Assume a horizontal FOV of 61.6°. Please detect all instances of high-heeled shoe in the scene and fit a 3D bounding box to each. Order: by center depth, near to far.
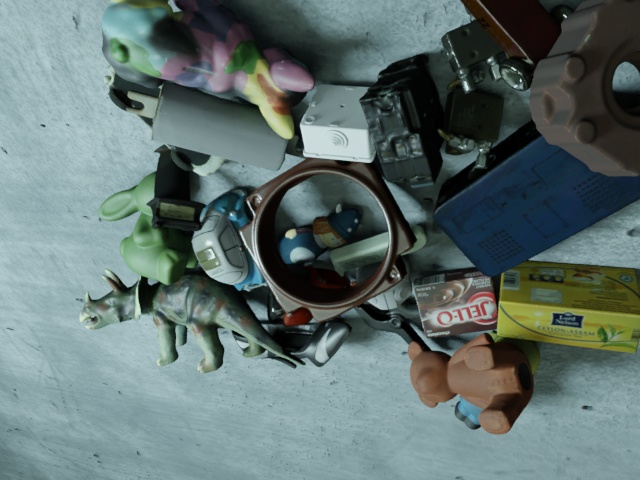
[{"bbox_3d":[-0.056,0.161,0.946,0.145,0.086,0.248,37,137,-10],"label":"high-heeled shoe"}]

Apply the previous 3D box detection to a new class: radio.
[{"bbox_3d":[0.257,-0.061,0.649,0.131,0.073,0.229,42,129,-12],"label":"radio"}]

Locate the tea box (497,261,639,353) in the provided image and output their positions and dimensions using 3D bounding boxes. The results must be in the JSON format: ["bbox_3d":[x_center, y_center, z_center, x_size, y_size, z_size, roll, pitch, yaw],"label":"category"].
[{"bbox_3d":[0.329,0.084,0.719,0.170,0.098,0.068,6,128,20],"label":"tea box"}]

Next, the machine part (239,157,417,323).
[{"bbox_3d":[0.010,-0.007,0.719,0.201,0.087,0.201,-29,93,12],"label":"machine part"}]

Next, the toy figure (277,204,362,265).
[{"bbox_3d":[-0.001,-0.003,0.814,0.154,0.058,0.064,-24,160,35],"label":"toy figure"}]

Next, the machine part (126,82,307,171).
[{"bbox_3d":[-0.127,-0.145,0.702,0.243,0.079,0.079,12,134,-16],"label":"machine part"}]

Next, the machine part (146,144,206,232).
[{"bbox_3d":[-0.214,-0.079,0.797,0.084,0.139,0.039,1,159,-28],"label":"machine part"}]

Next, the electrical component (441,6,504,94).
[{"bbox_3d":[0.162,-0.209,0.574,0.063,0.021,0.094,-22,97,-5],"label":"electrical component"}]

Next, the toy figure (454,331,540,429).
[{"bbox_3d":[0.276,0.222,0.836,0.082,0.089,0.180,26,112,-4],"label":"toy figure"}]

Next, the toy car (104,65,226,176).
[{"bbox_3d":[-0.213,-0.176,0.757,0.073,0.056,0.201,-38,106,23],"label":"toy car"}]

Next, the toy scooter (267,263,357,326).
[{"bbox_3d":[-0.010,0.090,0.873,0.135,0.075,0.183,3,152,-15],"label":"toy scooter"}]

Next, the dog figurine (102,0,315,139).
[{"bbox_3d":[-0.115,-0.202,0.626,0.219,0.191,0.108,36,127,13],"label":"dog figurine"}]

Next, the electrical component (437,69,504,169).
[{"bbox_3d":[0.170,-0.139,0.610,0.078,0.045,0.102,16,88,-6],"label":"electrical component"}]

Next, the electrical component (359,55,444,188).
[{"bbox_3d":[0.106,-0.131,0.626,0.058,0.115,0.134,-6,124,32],"label":"electrical component"}]

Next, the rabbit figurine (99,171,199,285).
[{"bbox_3d":[-0.266,-0.038,0.878,0.159,0.121,0.170,19,113,16],"label":"rabbit figurine"}]

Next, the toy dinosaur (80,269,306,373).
[{"bbox_3d":[-0.214,0.118,0.933,0.405,0.131,0.192,-3,107,21],"label":"toy dinosaur"}]

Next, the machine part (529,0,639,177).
[{"bbox_3d":[0.297,-0.149,0.514,0.179,0.056,0.179,-1,100,-7],"label":"machine part"}]

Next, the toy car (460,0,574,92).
[{"bbox_3d":[0.174,-0.240,0.535,0.202,0.053,0.089,42,93,-11],"label":"toy car"}]

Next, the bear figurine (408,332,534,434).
[{"bbox_3d":[0.194,0.198,0.771,0.196,0.132,0.120,-12,86,41],"label":"bear figurine"}]

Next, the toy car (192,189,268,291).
[{"bbox_3d":[-0.142,0.010,0.826,0.109,0.103,0.161,-16,95,40],"label":"toy car"}]
